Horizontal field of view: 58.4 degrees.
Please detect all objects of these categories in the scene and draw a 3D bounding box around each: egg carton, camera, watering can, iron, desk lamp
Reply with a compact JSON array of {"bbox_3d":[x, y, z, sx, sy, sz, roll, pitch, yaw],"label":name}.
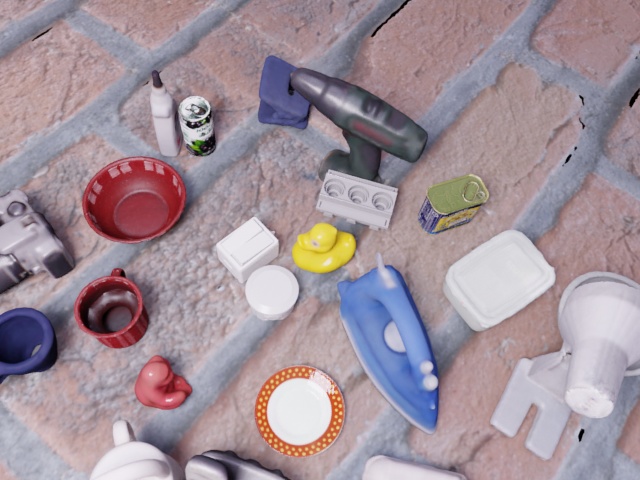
[{"bbox_3d":[0.125,0.353,0.760,0.150,0.069,0.107,12,63,1],"label":"egg carton"},{"bbox_3d":[-0.470,0.010,0.859,0.137,0.101,0.143,-38,72,-21],"label":"camera"},{"bbox_3d":[-0.219,0.302,0.684,0.101,0.194,0.172,-39,73,-21],"label":"watering can"},{"bbox_3d":[0.120,0.145,0.823,0.119,0.141,0.258,-19,67,-14],"label":"iron"},{"bbox_3d":[0.352,0.181,0.785,0.117,0.213,0.203,31,65,10],"label":"desk lamp"}]

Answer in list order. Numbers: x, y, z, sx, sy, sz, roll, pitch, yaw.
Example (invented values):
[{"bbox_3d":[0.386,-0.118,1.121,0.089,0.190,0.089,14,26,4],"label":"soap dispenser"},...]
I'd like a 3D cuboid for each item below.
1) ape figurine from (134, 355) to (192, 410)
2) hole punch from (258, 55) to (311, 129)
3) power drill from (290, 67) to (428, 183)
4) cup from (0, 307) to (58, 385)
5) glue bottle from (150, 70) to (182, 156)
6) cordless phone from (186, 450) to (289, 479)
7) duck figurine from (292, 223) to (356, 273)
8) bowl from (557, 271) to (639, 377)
[{"bbox_3d":[-0.223,0.195,0.794,0.076,0.092,0.077,-11,65,-10],"label":"ape figurine"},{"bbox_3d":[-0.059,-0.271,1.041,0.101,0.091,0.108,7,63,-1],"label":"hole punch"},{"bbox_3d":[0.053,-0.166,0.934,0.229,0.208,0.076,22,64,6],"label":"power drill"},{"bbox_3d":[-0.411,0.162,0.792,0.091,0.095,0.118,23,64,7],"label":"cup"},{"bbox_3d":[-0.258,-0.216,0.950,0.037,0.173,0.078,-1,64,-5],"label":"glue bottle"},{"bbox_3d":[-0.097,0.310,0.697,0.147,0.185,0.094,16,63,3],"label":"cordless phone"},{"bbox_3d":[0.008,0.003,0.914,0.104,0.086,0.077,-8,65,-9],"label":"duck figurine"},{"bbox_3d":[0.441,0.137,0.892,0.167,0.075,0.167,2,63,-4],"label":"bowl"}]
